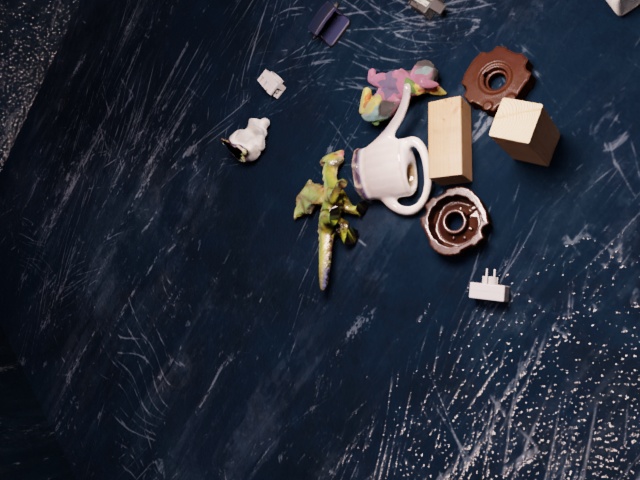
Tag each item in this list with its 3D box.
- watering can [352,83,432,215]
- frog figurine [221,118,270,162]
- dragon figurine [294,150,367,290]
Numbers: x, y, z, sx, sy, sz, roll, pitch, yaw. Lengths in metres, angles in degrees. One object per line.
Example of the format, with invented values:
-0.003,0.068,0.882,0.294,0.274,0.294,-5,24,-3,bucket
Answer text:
0.190,-0.235,1.413,0.223,0.104,0.347,-8,92,32,watering can
-0.235,-0.347,1.758,0.138,0.120,0.162,18,56,43,frog figurine
0.005,-0.078,1.548,0.244,0.121,0.410,22,92,52,dragon figurine
